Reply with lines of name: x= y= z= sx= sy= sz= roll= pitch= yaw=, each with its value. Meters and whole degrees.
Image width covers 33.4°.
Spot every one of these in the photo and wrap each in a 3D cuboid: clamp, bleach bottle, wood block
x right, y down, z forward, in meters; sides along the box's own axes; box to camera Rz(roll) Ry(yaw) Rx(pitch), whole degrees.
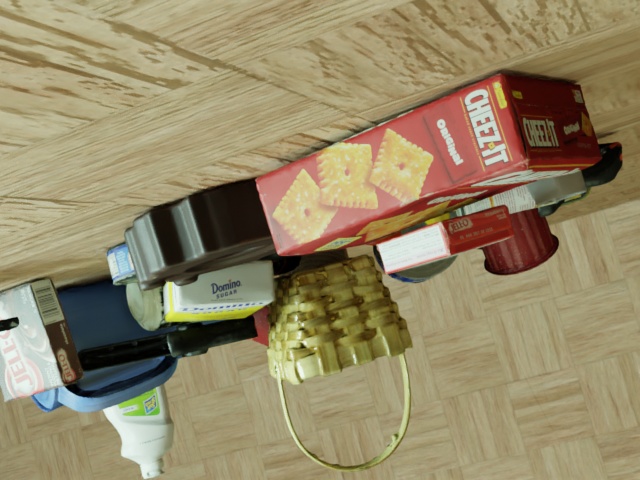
clamp: x=0.277 y=-0.071 z=1.196 sx=0.171 sy=0.039 sz=0.120 roll=-18 pitch=-147 yaw=-14
clamp: x=-0.138 y=0.109 z=1.166 sx=0.209 sy=0.036 sz=0.165 roll=-8 pitch=177 yaw=-43
bleach bottle: x=-0.260 y=0.194 z=1.421 sx=0.102 sy=0.251 sz=0.068 roll=-14 pitch=174 yaw=-15
wood block: x=-0.004 y=0.038 z=1.421 sx=0.090 sy=0.091 sz=0.206 roll=-16 pitch=174 yaw=2

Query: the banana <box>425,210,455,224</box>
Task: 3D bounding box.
banana: x=0.121 y=-0.042 z=1.097 sx=0.037 sy=0.070 sz=0.197 roll=-46 pitch=168 yaw=-2

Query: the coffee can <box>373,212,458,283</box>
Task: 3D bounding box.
coffee can: x=0.115 y=-0.001 z=1.293 sx=0.103 sy=0.103 sz=0.140 roll=-16 pitch=175 yaw=1

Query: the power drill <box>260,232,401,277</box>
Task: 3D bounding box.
power drill: x=-0.008 y=0.001 z=1.197 sx=0.188 sy=0.057 sz=0.184 roll=-18 pitch=174 yaw=21

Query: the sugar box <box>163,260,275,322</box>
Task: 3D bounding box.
sugar box: x=-0.106 y=0.054 z=1.079 sx=0.093 sy=0.048 sz=0.176 roll=-3 pitch=174 yaw=-12

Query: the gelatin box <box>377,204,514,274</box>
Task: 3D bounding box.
gelatin box: x=0.102 y=-0.001 z=0.868 sx=0.073 sy=0.030 sz=0.089 roll=-14 pitch=176 yaw=-34

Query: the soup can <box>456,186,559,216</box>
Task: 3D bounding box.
soup can: x=0.189 y=-0.057 z=1.107 sx=0.102 sy=0.068 sz=0.068 roll=-16 pitch=175 yaw=3

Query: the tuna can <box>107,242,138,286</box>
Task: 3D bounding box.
tuna can: x=-0.162 y=0.017 z=1.034 sx=0.086 sy=0.034 sz=0.086 roll=-15 pitch=175 yaw=-2

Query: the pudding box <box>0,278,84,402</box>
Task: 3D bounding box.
pudding box: x=-0.303 y=0.105 z=1.110 sx=0.090 sy=0.113 sz=0.039 roll=-19 pitch=177 yaw=30

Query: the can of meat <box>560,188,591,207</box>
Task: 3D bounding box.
can of meat: x=0.277 y=-0.068 z=1.318 sx=0.102 sy=0.057 sz=0.083 roll=-17 pitch=173 yaw=20

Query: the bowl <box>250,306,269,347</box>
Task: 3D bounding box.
bowl: x=-0.077 y=0.103 z=1.393 sx=0.162 sy=0.055 sz=0.162 roll=23 pitch=177 yaw=1

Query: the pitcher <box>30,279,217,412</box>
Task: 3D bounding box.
pitcher: x=-0.230 y=0.111 z=1.266 sx=0.242 sy=0.149 sz=0.145 roll=-16 pitch=176 yaw=-31

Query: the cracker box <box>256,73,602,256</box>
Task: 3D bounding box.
cracker box: x=0.085 y=-0.054 z=0.814 sx=0.214 sy=0.072 sz=0.163 roll=-20 pitch=175 yaw=32

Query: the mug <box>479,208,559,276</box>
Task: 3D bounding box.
mug: x=0.215 y=-0.016 z=1.260 sx=0.117 sy=0.081 sz=0.093 roll=-3 pitch=-150 yaw=43
